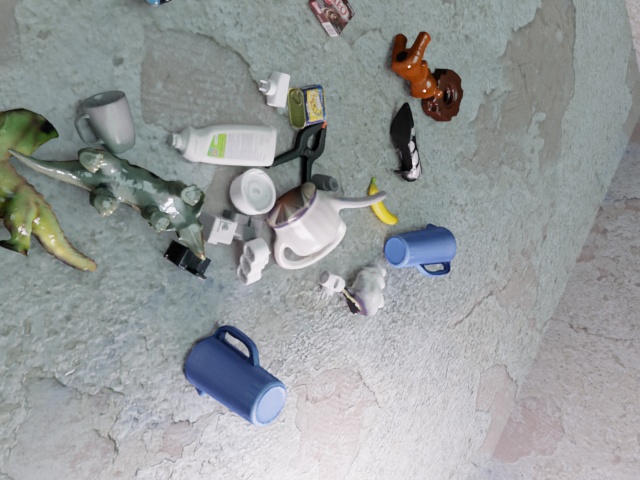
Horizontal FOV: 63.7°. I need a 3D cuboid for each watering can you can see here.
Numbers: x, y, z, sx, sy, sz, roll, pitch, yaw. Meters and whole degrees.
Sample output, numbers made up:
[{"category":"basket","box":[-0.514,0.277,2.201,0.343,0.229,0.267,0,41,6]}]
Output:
[{"category":"watering can","box":[0.004,-0.068,1.357,0.348,0.106,0.220,-41,130,-1]}]

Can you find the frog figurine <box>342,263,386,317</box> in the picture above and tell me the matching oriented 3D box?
[{"category":"frog figurine","box":[0.157,0.151,1.584,0.161,0.123,0.136,-36,105,-18]}]

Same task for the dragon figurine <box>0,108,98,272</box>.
[{"category":"dragon figurine","box":[-0.525,-0.109,0.885,0.405,0.122,0.245,33,69,-52]}]
